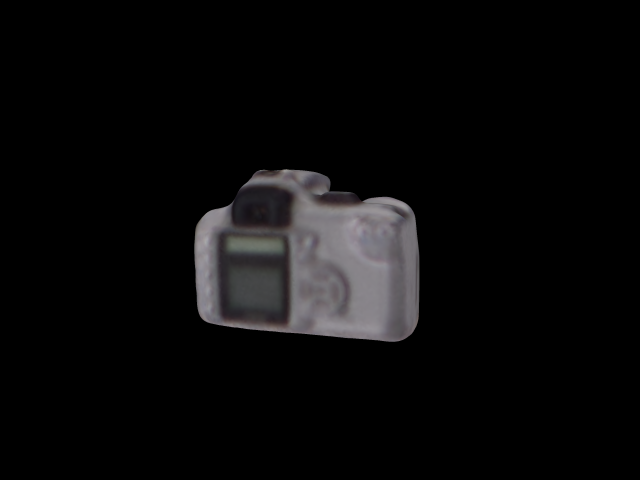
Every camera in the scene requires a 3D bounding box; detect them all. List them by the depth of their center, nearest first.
[{"bbox_3d":[0.004,0.001,0.400,0.142,0.101,0.137,2,7,20],"label":"camera"}]
